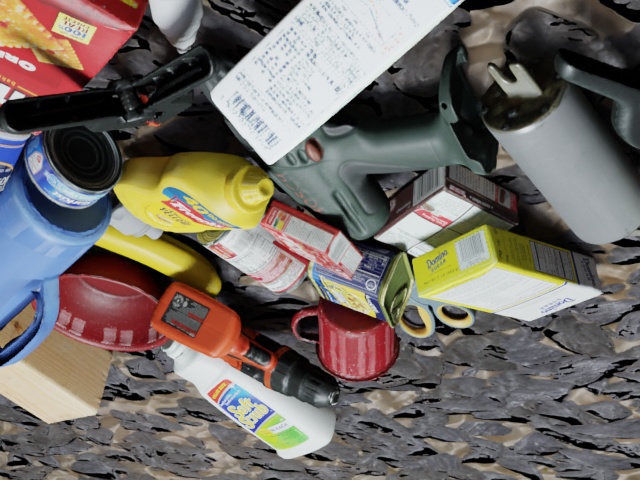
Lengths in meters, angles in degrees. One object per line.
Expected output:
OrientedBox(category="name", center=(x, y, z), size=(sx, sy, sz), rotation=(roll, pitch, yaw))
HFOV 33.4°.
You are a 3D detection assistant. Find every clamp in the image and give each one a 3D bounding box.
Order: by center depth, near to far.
OrientedBox(category="clamp", center=(0.264, -0.125, 0.819), size=(0.120, 0.039, 0.171), rotation=(-28, 142, 24))
OrientedBox(category="clamp", center=(-0.160, -0.109, 0.846), size=(0.164, 0.036, 0.210), rotation=(-15, -178, -6))

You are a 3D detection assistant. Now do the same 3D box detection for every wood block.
OrientedBox(category="wood block", center=(-0.357, 0.132, 1.287), size=(0.090, 0.090, 0.206), rotation=(-15, 138, 30))

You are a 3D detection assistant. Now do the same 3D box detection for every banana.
OrientedBox(category="banana", center=(-0.175, 0.018, 1.130), size=(0.197, 0.037, 0.070), rotation=(32, 140, -28))

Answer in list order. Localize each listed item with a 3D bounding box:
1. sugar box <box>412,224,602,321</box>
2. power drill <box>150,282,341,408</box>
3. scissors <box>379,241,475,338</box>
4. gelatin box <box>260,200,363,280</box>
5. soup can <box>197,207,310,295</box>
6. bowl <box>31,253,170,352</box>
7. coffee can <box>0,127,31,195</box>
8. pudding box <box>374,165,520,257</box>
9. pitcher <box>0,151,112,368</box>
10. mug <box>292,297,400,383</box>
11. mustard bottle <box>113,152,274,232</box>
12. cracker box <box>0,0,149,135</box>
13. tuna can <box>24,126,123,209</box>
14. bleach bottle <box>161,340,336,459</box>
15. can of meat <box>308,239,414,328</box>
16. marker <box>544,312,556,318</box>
OrientedBox(category="sugar box", center=(0.181, 0.034, 1.021), size=(0.175, 0.048, 0.094), rotation=(12, 151, -44))
OrientedBox(category="power drill", center=(-0.082, 0.117, 1.149), size=(0.185, 0.057, 0.187), rotation=(21, 168, 31))
OrientedBox(category="scissors", center=(0.114, 0.046, 1.122), size=(0.096, 0.016, 0.202), rotation=(1, 144, 10))
OrientedBox(category="gelatin box", center=(-0.006, 0.001, 0.983), size=(0.073, 0.030, 0.089), rotation=(26, 173, 22))
OrientedBox(category="soup can", center=(-0.062, 0.001, 1.053), size=(0.069, 0.068, 0.102), rotation=(-25, 132, 39))
OrientedBox(category="bowl", center=(-0.236, 0.062, 1.190), size=(0.162, 0.055, 0.162), rotation=(6, 145, 4))
OrientedBox(category="coffee can", center=(-0.329, -0.058, 0.938), size=(0.102, 0.103, 0.140), rotation=(24, 105, -20))
OrientedBox(category="pudding box", center=(0.118, -0.021, 1.007), size=(0.090, 0.039, 0.114), rotation=(24, 145, -23))
OrientedBox(category="pitcher", center=(-0.310, 0.014, 1.068), size=(0.149, 0.145, 0.243), rotation=(36, 134, -25))
OrientedBox(category="mug", center=(0.028, 0.091, 1.142), size=(0.117, 0.093, 0.081), rotation=(4, 140, 7))
OrientedBox(category="mustard bottle", center=(-0.102, -0.043, 0.955), size=(0.096, 0.058, 0.192), rotation=(35, 159, -32))
OrientedBox(category="cracker box", center=(-0.245, -0.178, 0.820), size=(0.164, 0.072, 0.214), rotation=(28, 149, -24))
OrientedBox(category="tuna can", center=(-0.223, -0.074, 0.970), size=(0.086, 0.086, 0.034), rotation=(33, 137, -30))
OrientedBox(category="bleach bottle", center=(-0.098, 0.187, 1.330), size=(0.103, 0.068, 0.250), rotation=(-26, 130, 39))
OrientedBox(category="can of meat", center=(0.041, 0.038, 1.062), size=(0.084, 0.057, 0.102), rotation=(19, 163, 19))
OrientedBox(category="marker", center=(0.191, 0.058, 1.117), size=(0.121, 0.020, 0.020), rotation=(16, 144, -10))
